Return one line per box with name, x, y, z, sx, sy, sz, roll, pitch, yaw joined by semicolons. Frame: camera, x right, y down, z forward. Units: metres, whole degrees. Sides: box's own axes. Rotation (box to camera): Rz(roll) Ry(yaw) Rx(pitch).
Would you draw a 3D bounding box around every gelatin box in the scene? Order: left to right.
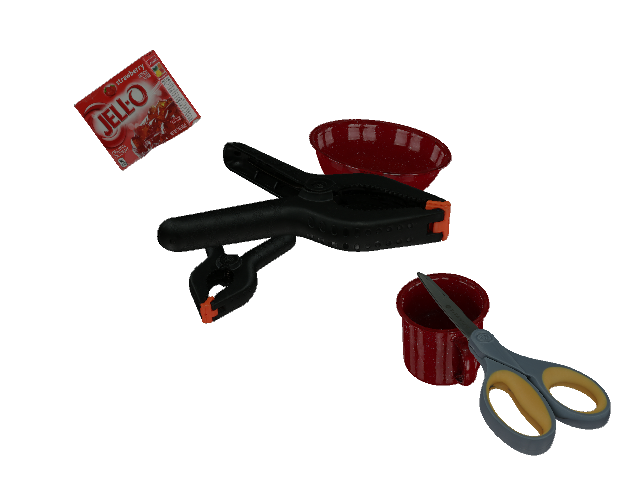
gelatin box;-0.163;-0.114;0.944;0.089;0.073;0.030;-27;15;28

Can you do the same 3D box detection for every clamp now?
clamp;-0.096;0.032;1.258;0.120;0.039;0.171;-2;41;10
clamp;-0.005;-0.032;0.824;0.210;0.036;0.164;4;30;6

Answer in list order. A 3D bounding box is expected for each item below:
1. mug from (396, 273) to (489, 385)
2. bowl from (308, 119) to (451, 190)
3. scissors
mug;0.129;0.100;1.080;0.093;0.081;0.117;-16;38;-15
bowl;0.064;-0.084;1.207;0.162;0.055;0.162;6;27;-3
scissors;0.136;0.078;0.756;0.096;0.016;0.202;-1;32;-9
